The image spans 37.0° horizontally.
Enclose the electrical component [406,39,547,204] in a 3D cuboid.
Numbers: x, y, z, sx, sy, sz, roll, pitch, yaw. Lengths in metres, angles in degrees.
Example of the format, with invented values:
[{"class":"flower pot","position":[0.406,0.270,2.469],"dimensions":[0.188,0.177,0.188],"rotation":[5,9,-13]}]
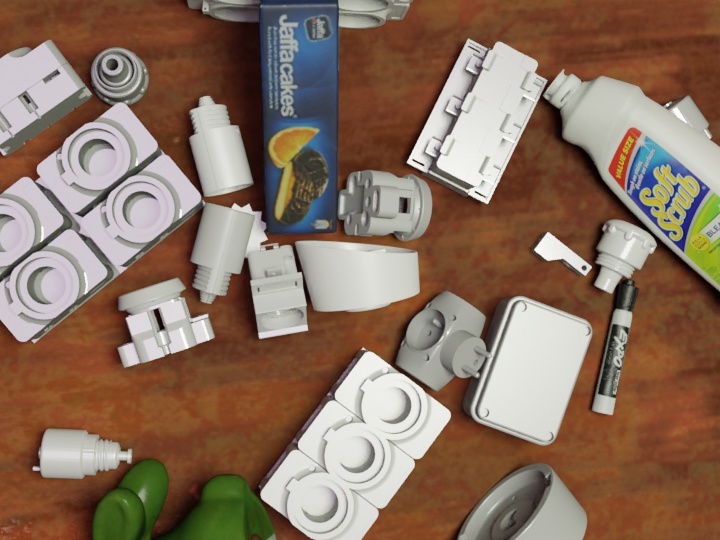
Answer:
[{"class":"electrical component","position":[0.104,-0.129,0.923],"dimensions":[0.079,0.063,0.121],"rotation":[27,86,-5]}]

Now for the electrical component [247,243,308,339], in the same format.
[{"class":"electrical component","position":[-0.070,0.017,0.897],"dimensions":[0.042,0.081,0.063],"rotation":[-10,61,-8]}]

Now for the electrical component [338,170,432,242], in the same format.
[{"class":"electrical component","position":[0.024,-0.054,0.910],"dimensions":[0.057,0.078,0.058],"rotation":[4,88,-27]}]

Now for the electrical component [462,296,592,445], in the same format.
[{"class":"electrical component","position":[0.144,0.085,0.924],"dimensions":[0.078,0.057,0.113],"rotation":[21,86,-5]}]

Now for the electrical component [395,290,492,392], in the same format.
[{"class":"electrical component","position":[0.079,0.066,0.910],"dimensions":[0.044,0.079,0.077],"rotation":[38,84,-41]}]

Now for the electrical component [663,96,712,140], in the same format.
[{"class":"electrical component","position":[0.292,-0.118,0.954],"dimensions":[0.040,0.040,0.078],"rotation":[-36,93,-6]}]

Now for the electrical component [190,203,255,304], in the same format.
[{"class":"electrical component","position":[-0.119,-0.012,0.899],"dimensions":[0.043,0.043,0.081],"rotation":[15,93,-5]}]

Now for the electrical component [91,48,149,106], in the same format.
[{"class":"electrical component","position":[-0.202,-0.164,0.892],"dimensions":[0.048,0.062,0.048],"rotation":[0,88,-6]}]

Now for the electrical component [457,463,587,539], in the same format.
[{"class":"electrical component","position":[0.140,0.222,0.898],"dimensions":[0.108,0.108,0.060],"rotation":[-45,99,-5]}]

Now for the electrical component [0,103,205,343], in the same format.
[{"class":"electrical component","position":[-0.234,-0.039,0.887],"dimensions":[0.186,0.060,0.105],"rotation":[-40,93,-6]}]

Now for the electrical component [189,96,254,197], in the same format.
[{"class":"electrical component","position":[-0.121,-0.106,0.909],"dimensions":[0.043,0.043,0.081],"rotation":[-15,90,-6]}]

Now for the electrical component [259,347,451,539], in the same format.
[{"class":"electrical component","position":[-0.005,0.152,0.905],"dimensions":[0.089,0.062,0.150],"rotation":[37,85,-4]}]

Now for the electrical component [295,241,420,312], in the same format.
[{"class":"electrical component","position":[0.000,0.000,0.893],"dimensions":[0.099,0.099,0.064],"rotation":[-10,96,-6]}]

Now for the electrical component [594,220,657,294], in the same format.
[{"class":"electrical component","position":[0.227,-0.010,0.943],"dimensions":[0.048,0.048,0.062],"rotation":[26,93,-5]}]

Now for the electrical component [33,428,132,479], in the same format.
[{"class":"electrical component","position":[-0.229,0.153,0.892],"dimensions":[0.078,0.040,0.040],"rotation":[3,88,-6]}]

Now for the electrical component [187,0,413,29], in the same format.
[{"class":"electrical component","position":[-0.049,-0.245,0.889],"dimensions":[0.186,0.105,0.060],"rotation":[2,88,-6]}]

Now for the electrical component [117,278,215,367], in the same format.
[{"class":"electrical component","position":[-0.167,0.041,0.893],"dimensions":[0.078,0.058,0.057],"rotation":[-18,93,-6]}]

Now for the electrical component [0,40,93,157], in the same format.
[{"class":"electrical component","position":[-0.278,-0.145,0.890],"dimensions":[0.089,0.050,0.055],"rotation":[-37,93,-6]}]
